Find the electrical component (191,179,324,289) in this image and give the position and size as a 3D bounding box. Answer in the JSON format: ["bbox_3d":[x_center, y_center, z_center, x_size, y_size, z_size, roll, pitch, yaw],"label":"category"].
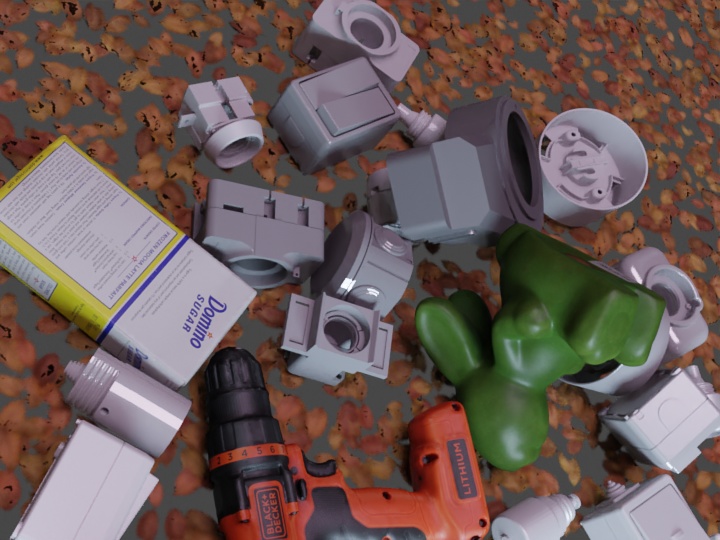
[{"bbox_3d":[-0.075,-0.023,0.791,0.089,0.050,0.055,11,61,-22],"label":"electrical component"}]

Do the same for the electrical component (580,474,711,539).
[{"bbox_3d":[0.222,0.202,0.826,0.062,0.061,0.096,-23,78,-34],"label":"electrical component"}]

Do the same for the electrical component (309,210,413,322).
[{"bbox_3d":[0.000,0.000,0.801,0.051,0.080,0.080,26,57,-20],"label":"electrical component"}]

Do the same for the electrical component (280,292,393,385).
[{"bbox_3d":[-0.021,0.052,0.773,0.081,0.064,0.042,19,58,-18],"label":"electrical component"}]

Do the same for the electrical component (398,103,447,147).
[{"bbox_3d":[0.055,-0.119,0.916,0.061,0.035,0.035,37,55,-4],"label":"electrical component"}]

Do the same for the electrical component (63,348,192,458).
[{"bbox_3d":[-0.156,0.084,0.701,0.081,0.043,0.043,33,55,-9],"label":"electrical component"}]

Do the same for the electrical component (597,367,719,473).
[{"bbox_3d":[0.240,0.120,0.861,0.062,0.096,0.061,-41,88,-6],"label":"electrical component"}]

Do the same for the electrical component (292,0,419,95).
[{"bbox_3d":[-0.002,-0.188,0.908,0.089,0.056,0.050,35,55,-8],"label":"electrical component"}]

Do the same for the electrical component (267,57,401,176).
[{"bbox_3d":[-0.014,-0.128,0.868,0.096,0.061,0.061,-26,80,-34],"label":"electrical component"}]

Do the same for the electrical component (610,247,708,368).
[{"bbox_3d":[0.252,0.032,0.927,0.054,0.059,0.095,-22,78,-34],"label":"electrical component"}]

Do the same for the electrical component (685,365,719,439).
[{"bbox_3d":[0.293,0.112,0.924,0.035,0.035,0.061,2,63,-27],"label":"electrical component"}]

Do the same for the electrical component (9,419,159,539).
[{"bbox_3d":[-0.170,0.150,0.648,0.061,0.062,0.096,31,56,-11],"label":"electrical component"}]

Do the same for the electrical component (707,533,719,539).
[{"bbox_3d":[0.299,0.248,0.834,0.047,0.076,0.083,15,60,-20],"label":"electrical component"}]

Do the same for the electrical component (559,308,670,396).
[{"bbox_3d":[0.198,0.051,0.870,0.064,0.099,0.099,23,57,-23],"label":"electrical component"}]

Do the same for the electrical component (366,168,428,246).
[{"bbox_3d":[0.032,-0.049,0.858,0.055,0.055,0.047,11,65,-22],"label":"electrical component"}]

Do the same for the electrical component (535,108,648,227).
[{"bbox_3d":[0.197,-0.090,0.956,0.099,0.064,0.099,12,61,-22],"label":"electrical component"}]

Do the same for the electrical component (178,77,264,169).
[{"bbox_3d":[-0.105,-0.112,0.824,0.066,0.048,0.055,-17,67,-33],"label":"electrical component"}]

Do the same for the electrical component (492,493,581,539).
[{"bbox_3d":[0.134,0.188,0.800,0.078,0.040,0.040,-21,77,-34],"label":"electrical component"}]
